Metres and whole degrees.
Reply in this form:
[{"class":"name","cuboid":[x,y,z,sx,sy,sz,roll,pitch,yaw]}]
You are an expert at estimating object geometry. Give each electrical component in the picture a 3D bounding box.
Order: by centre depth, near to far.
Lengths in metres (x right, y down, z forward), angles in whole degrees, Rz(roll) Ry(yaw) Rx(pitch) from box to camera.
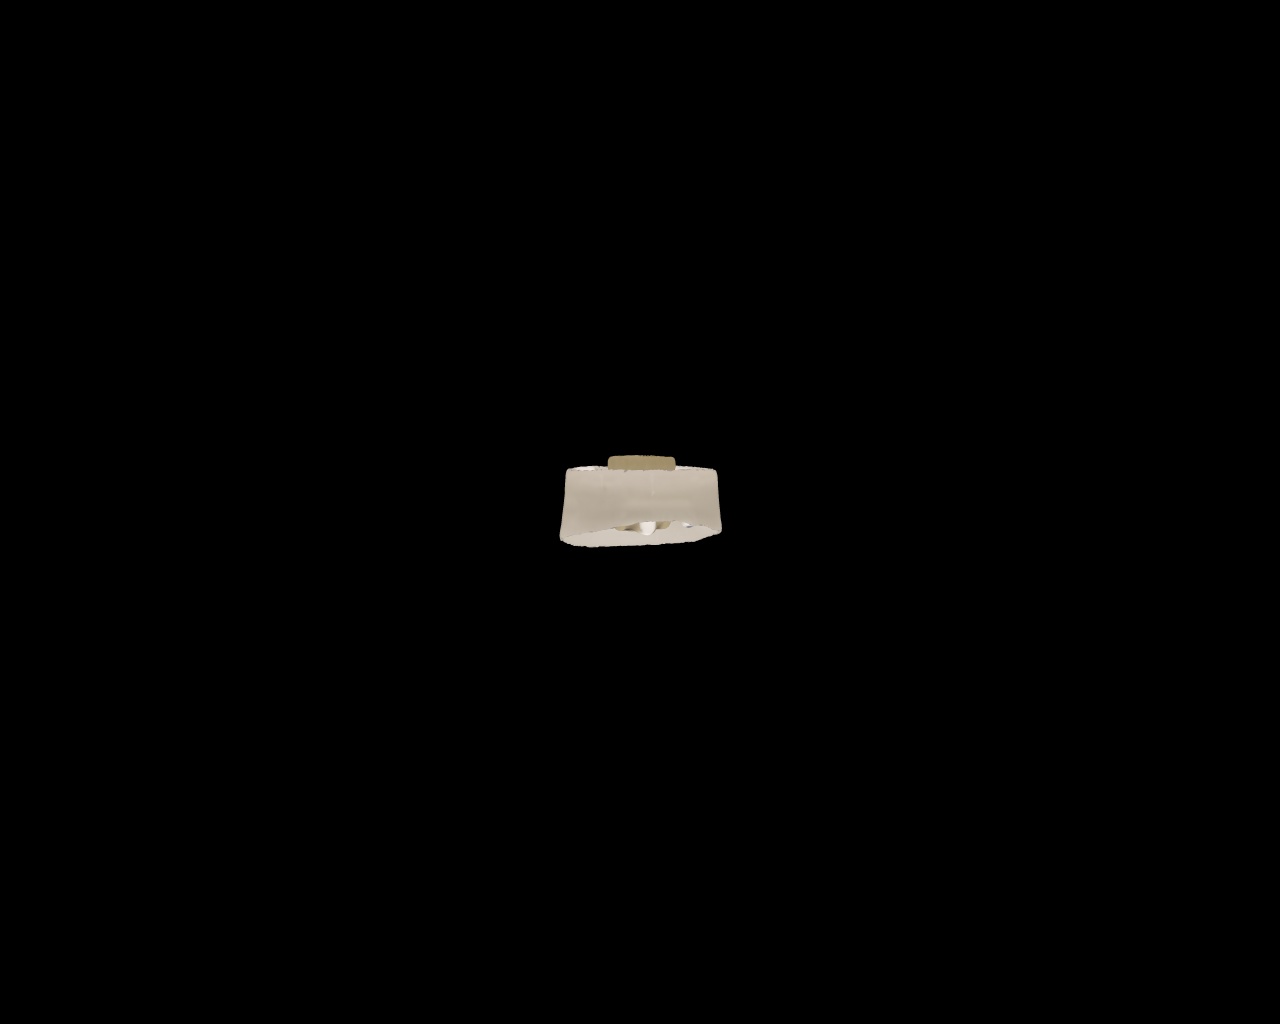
[{"class":"electrical component","cuboid":[0.001,-0.003,0.650,0.099,0.064,0.099,0,4,0]}]
